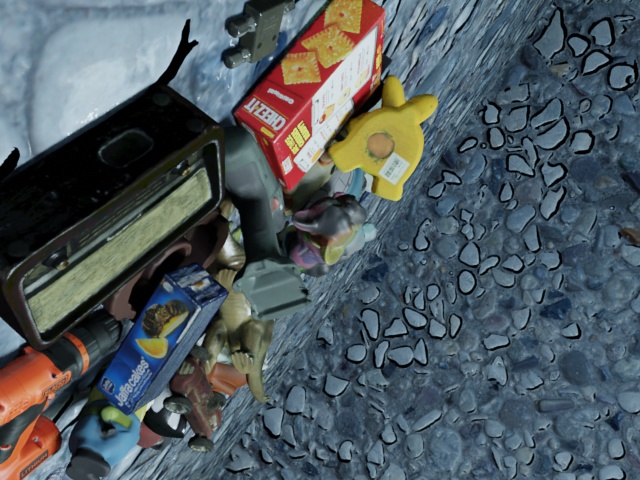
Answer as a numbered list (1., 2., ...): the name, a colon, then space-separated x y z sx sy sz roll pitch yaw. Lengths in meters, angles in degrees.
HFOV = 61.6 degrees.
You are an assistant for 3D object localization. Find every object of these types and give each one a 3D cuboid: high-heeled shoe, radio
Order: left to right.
1. radio: -0.182 -0.025 0.465 0.229 0.073 0.131 -47 167 -32
2. high-heeled shoe: -0.196 0.188 0.862 0.249 0.145 0.086 -43 166 -34

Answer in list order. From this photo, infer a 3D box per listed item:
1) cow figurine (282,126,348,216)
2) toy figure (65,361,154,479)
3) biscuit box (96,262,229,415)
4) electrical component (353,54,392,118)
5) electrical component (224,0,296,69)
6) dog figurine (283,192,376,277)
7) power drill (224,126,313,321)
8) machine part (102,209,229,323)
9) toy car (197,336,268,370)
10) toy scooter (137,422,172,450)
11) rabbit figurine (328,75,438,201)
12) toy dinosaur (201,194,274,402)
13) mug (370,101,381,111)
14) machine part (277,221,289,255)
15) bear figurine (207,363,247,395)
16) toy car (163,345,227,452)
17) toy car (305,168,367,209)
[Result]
1. cow figurine: -0.008 -0.119 0.857 0.195 0.085 0.127 -49 170 -6
2. toy figure: -0.273 0.228 0.703 0.082 0.089 0.180 -27 -161 15
3. biscuit box: -0.191 0.121 0.642 0.202 0.059 0.063 -54 169 23
4. electrical component: 0.063 -0.237 0.817 0.119 0.075 0.047 -50 169 5
5. electrical component: -0.060 -0.210 0.540 0.094 0.021 0.063 -45 166 -37
6. dog figurine: -0.002 -0.003 0.834 0.191 0.108 0.219 -37 177 18
7. power drill: -0.066 -0.011 0.655 0.086 0.207 0.231 -13 146 5
8. machine part: -0.185 0.017 0.624 0.179 0.056 0.179 -48 169 -13
9. toy car: -0.169 0.197 1.004 0.056 0.073 0.201 -17 149 30
10. toy scooter: -0.288 0.289 0.918 0.184 0.135 0.075 -40 -146 27
11. rabbit figurine: 0.093 -0.156 0.792 0.173 0.122 0.162 -60 175 -77
12. toy dinosaur: -0.119 0.125 0.859 0.198 0.105 0.470 -58 154 -56
13. mug: 0.100 -0.205 0.977 0.081 0.107 0.109 -46 164 -26
14. machine part: -0.114 0.066 1.002 0.243 0.079 0.079 -55 168 16
15. bear figurine: -0.226 0.250 1.062 0.132 0.120 0.195 -11 166 38
16. toy car: -0.171 0.233 0.771 0.201 0.053 0.089 84 11 -46
17. toy car: 0.019 -0.096 1.002 0.161 0.109 0.102 -58 153 -19
